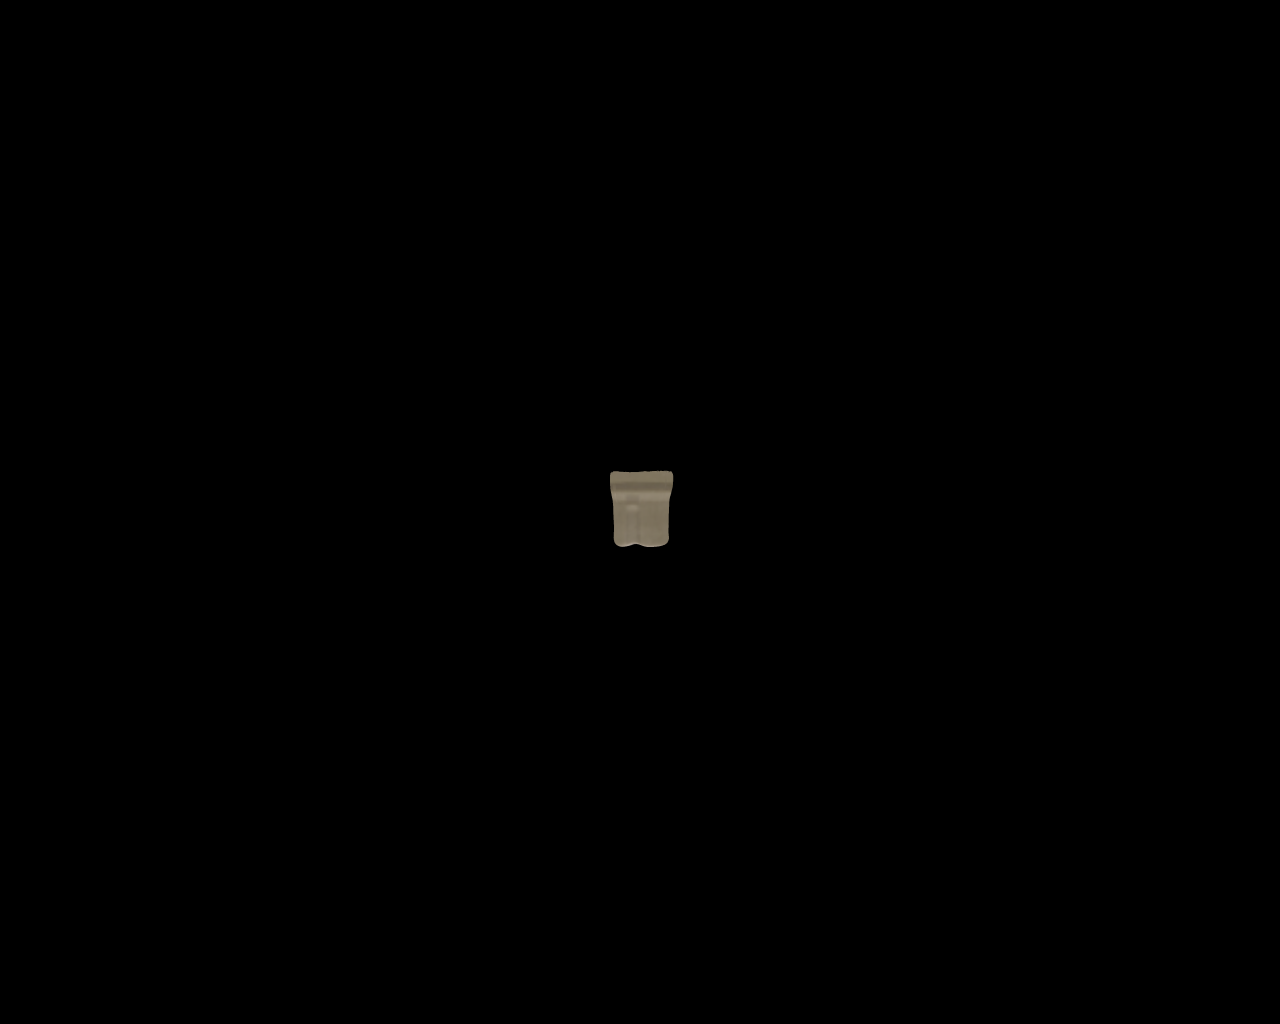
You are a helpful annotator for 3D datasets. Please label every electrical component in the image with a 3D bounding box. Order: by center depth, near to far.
[{"bbox_3d":[0.001,-0.003,0.650,0.040,0.046,0.040,0,0,0],"label":"electrical component"}]
